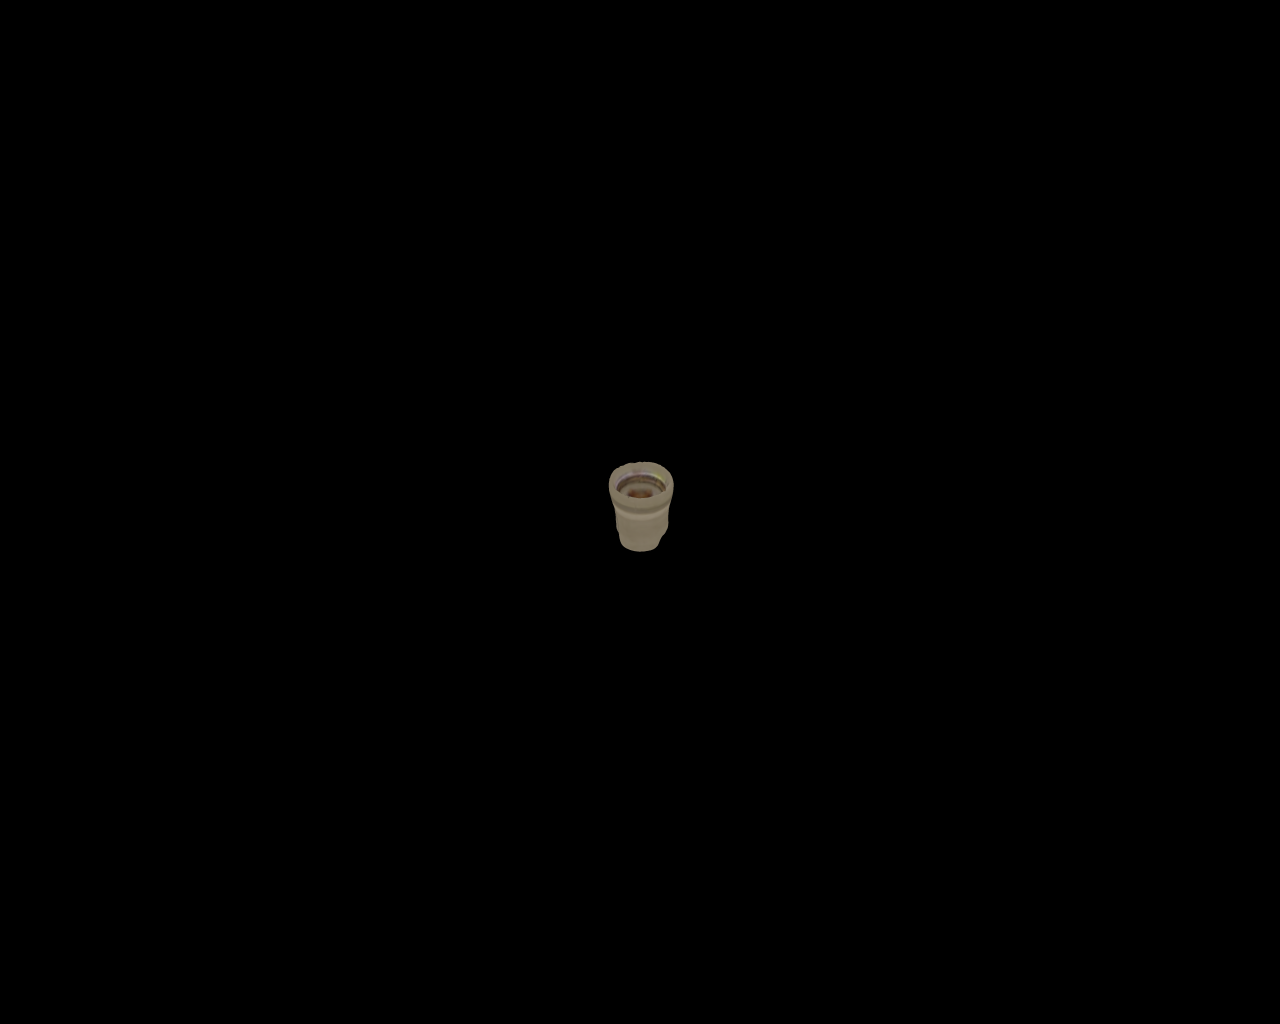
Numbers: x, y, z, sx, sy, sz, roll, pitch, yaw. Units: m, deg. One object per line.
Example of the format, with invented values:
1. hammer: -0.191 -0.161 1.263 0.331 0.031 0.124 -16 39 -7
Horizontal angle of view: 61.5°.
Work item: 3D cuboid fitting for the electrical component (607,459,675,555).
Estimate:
1. electrical component: 0.001 -0.003 0.650 0.040 0.046 0.040 0 39 0
